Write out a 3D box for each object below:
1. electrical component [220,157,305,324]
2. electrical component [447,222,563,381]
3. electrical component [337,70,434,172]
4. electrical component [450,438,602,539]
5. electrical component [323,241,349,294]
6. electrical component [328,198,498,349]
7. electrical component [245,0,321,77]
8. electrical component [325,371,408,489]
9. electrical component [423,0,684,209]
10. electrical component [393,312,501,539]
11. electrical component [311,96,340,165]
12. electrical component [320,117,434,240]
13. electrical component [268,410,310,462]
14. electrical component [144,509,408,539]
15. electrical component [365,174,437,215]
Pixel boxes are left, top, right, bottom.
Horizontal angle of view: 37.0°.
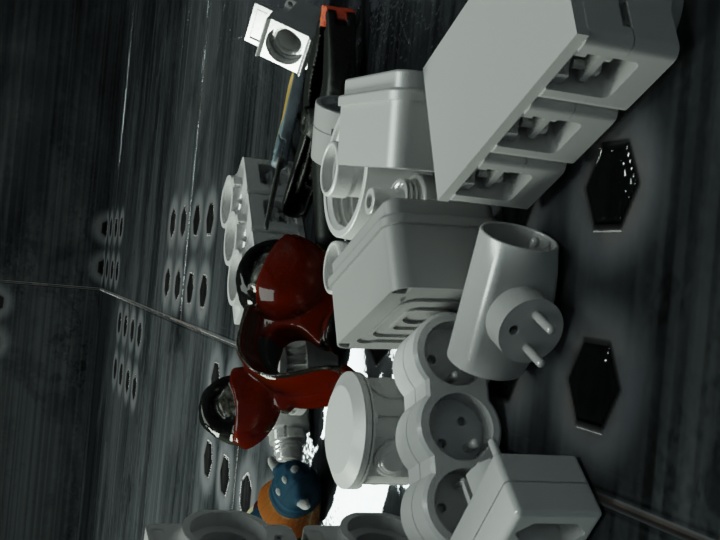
[{"bbox_3d":[-0.099,-0.028,1.070,0.089,0.062,0.150,116,152,-45],"label":"electrical component"},{"bbox_3d":[0.083,0.024,0.572,0.079,0.043,0.077,-126,45,-61],"label":"electrical component"},{"bbox_3d":[0.037,-0.092,0.681,0.113,0.078,0.057,-162,75,-70],"label":"electrical component"},{"bbox_3d":[0.076,0.122,0.558,0.075,0.047,0.083,-108,30,-48],"label":"electrical component"},{"bbox_3d":[0.000,0.000,0.806,0.040,0.046,0.040,-175,90,-71],"label":"electrical component"},{"bbox_3d":[0.033,0.005,0.665,0.113,0.078,0.057,132,136,-60],"label":"electrical component"},{"bbox_3d":[-0.060,-0.219,0.997,0.042,0.081,0.063,-65,-1,42],"label":"electrical component"},{"bbox_3d":[0.009,0.111,0.744,0.080,0.051,0.080,-175,90,-71],"label":"electrical component"},{"bbox_3d":[0.093,-0.105,0.548,0.150,0.062,0.089,129,142,-57],"label":"electrical component"},{"bbox_3d":[0.046,0.101,0.639,0.073,0.052,0.138,129,142,-62],"label":"electrical component"},{"bbox_3d":[-0.011,-0.108,0.857,0.055,0.055,0.047,-122,38,-60],"label":"electrical component"},{"bbox_3d":[0.005,-0.071,0.789,0.108,0.060,0.108,-175,90,-71],"label":"electrical component"},{"bbox_3d":[-0.065,0.144,0.960,0.040,0.040,0.078,126,144,-55],"label":"electrical component"},{"bbox_3d":[-0.028,0.192,0.624,0.105,0.186,0.060,-138,56,-66],"label":"electrical component"},{"bbox_3d":[0.035,-0.041,0.695,0.043,0.062,0.043,-174,90,-70],"label":"electrical component"}]
